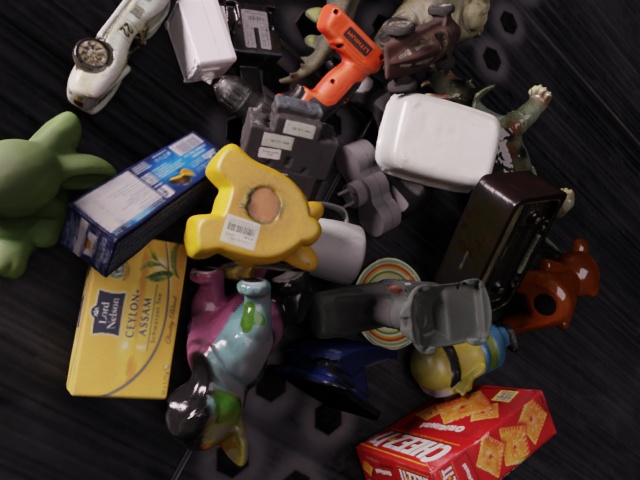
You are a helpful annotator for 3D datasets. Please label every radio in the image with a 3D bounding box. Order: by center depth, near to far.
[{"bbox_3d":[0.255,0.013,0.784,0.131,0.073,0.229,-12,133,-33],"label":"radio"}]

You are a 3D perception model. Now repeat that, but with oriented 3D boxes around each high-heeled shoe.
[{"bbox_3d":[0.076,-0.147,0.799,0.249,0.086,0.145,37,98,-1],"label":"high-heeled shoe"}]

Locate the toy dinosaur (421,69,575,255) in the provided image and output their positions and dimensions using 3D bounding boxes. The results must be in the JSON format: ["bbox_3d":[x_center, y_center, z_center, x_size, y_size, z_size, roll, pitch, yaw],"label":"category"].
[{"bbox_3d":[0.301,-0.107,0.883,0.192,0.131,0.404,-29,102,-18],"label":"toy dinosaur"}]

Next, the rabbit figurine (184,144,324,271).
[{"bbox_3d":[-0.073,-0.025,0.614,0.162,0.173,0.122,9,79,-22],"label":"rabbit figurine"}]

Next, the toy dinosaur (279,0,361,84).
[{"bbox_3d":[0.049,-0.427,0.773,0.199,0.105,0.471,12,78,-9],"label":"toy dinosaur"}]

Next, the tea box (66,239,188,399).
[{"bbox_3d":[-0.209,0.082,0.586,0.098,0.068,0.169,10,79,-29],"label":"tea box"}]

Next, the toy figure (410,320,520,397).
[{"bbox_3d":[0.215,0.170,0.810,0.180,0.082,0.089,-23,80,-24],"label":"toy figure"}]

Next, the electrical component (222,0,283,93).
[{"bbox_3d":[-0.093,-0.251,0.712,0.075,0.048,0.119,-1,82,-29],"label":"electrical component"}]

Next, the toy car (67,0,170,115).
[{"bbox_3d":[-0.225,-0.235,0.618,0.056,0.073,0.201,32,69,-18],"label":"toy car"}]

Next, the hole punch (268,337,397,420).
[{"bbox_3d":[0.021,0.157,0.675,0.115,0.142,0.092,39,67,-35],"label":"hole punch"}]

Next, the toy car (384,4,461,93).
[{"bbox_3d":[0.143,-0.263,0.732,0.202,0.053,0.089,-41,136,-46],"label":"toy car"}]

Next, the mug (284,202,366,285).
[{"bbox_3d":[-0.001,-0.002,0.712,0.107,0.081,0.109,13,72,-20],"label":"mug"}]

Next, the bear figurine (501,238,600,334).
[{"bbox_3d":[0.395,0.074,0.921,0.196,0.132,0.120,-27,102,-49],"label":"bear figurine"}]

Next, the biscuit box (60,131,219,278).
[{"bbox_3d":[-0.177,-0.047,0.575,0.059,0.062,0.203,37,38,2],"label":"biscuit box"}]

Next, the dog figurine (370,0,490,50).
[{"bbox_3d":[0.177,-0.326,0.859,0.172,0.121,0.190,30,83,-19],"label":"dog figurine"}]

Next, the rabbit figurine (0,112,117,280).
[{"bbox_3d":[-0.275,-0.044,0.506,0.159,0.170,0.121,-39,103,-27],"label":"rabbit figurine"}]

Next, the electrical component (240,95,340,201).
[{"bbox_3d":[-0.042,-0.107,0.667,0.115,0.134,0.058,10,34,-20],"label":"electrical component"}]

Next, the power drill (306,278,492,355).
[{"bbox_3d":[0.113,0.080,0.665,0.232,0.207,0.086,-4,95,-25],"label":"power drill"}]

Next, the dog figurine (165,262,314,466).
[{"bbox_3d":[-0.094,0.138,0.621,0.191,0.109,0.219,-5,105,-62],"label":"dog figurine"}]
